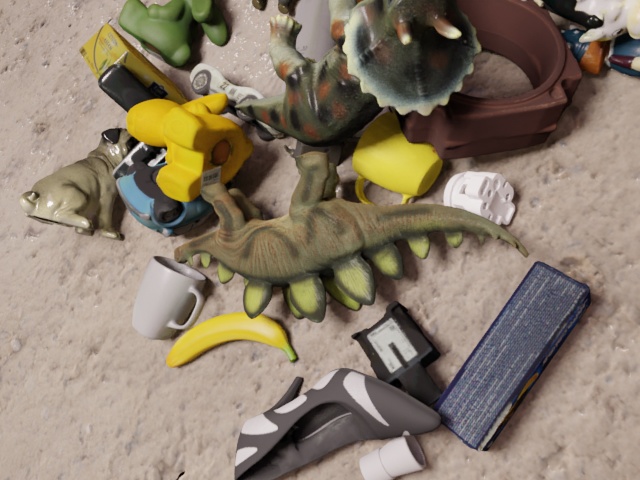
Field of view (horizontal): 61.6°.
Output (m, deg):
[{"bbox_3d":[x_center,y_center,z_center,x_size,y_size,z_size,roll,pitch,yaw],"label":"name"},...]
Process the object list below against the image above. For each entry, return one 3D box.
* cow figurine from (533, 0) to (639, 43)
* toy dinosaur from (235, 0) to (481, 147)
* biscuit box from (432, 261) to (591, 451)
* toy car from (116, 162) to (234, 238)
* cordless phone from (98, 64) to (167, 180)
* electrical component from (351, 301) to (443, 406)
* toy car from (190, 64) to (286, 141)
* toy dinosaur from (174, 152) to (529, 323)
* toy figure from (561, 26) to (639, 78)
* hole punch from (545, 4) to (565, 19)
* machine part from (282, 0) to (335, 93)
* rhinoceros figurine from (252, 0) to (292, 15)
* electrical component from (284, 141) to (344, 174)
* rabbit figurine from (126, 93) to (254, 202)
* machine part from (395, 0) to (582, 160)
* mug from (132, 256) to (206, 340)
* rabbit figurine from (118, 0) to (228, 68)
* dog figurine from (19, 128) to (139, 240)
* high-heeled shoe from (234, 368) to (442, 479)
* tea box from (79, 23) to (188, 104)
[{"bbox_3d":[0.293,-0.273,0.594,0.167,0.068,0.098,60,144,9],"label":"cow figurine"},{"bbox_3d":[0.020,-0.178,0.605,0.405,0.131,0.192,-33,55,50],"label":"toy dinosaur"},{"bbox_3d":[0.203,0.122,0.566,0.063,0.059,0.202,35,88,32],"label":"biscuit box"},{"bbox_3d":[-0.212,-0.060,0.798,0.162,0.102,0.109,-25,58,-34],"label":"toy car"},{"bbox_3d":[-0.282,-0.161,0.823,0.146,0.184,0.089,-43,35,2],"label":"cordless phone"},{"bbox_3d":[0.098,0.136,0.615,0.075,0.047,0.119,-42,60,5],"label":"electrical component"},{"bbox_3d":[-0.129,-0.217,0.841,0.202,0.073,0.056,34,87,31],"label":"toy car"},{"bbox_3d":[-0.001,-0.002,0.669,0.472,0.105,0.198,-12,87,26],"label":"toy dinosaur"},{"bbox_3d":[0.352,-0.222,0.633,0.155,0.064,0.057,16,115,34],"label":"toy figure"},{"bbox_3d":[0.314,-0.365,0.678,0.092,0.115,0.142,-39,59,-3],"label":"hole punch"},{"bbox_3d":[-0.010,-0.276,0.808,0.079,0.079,0.243,0,70,25],"label":"machine part"},{"bbox_3d":[-0.043,-0.435,0.889,0.191,0.073,0.112,19,60,37],"label":"rhinoceros figurine"},{"bbox_3d":[-0.009,-0.135,0.747,0.078,0.102,0.045,-10,61,-9],"label":"electrical component"},{"bbox_3d":[-0.187,-0.154,0.744,0.173,0.121,0.162,25,42,25],"label":"rabbit figurine"},{"bbox_3d":[0.187,-0.205,0.645,0.202,0.087,0.201,-10,62,-3],"label":"machine part"},{"bbox_3d":[-0.212,0.091,0.763,0.110,0.080,0.107,29,95,27],"label":"mug"},{"bbox_3d":[-0.240,-0.398,0.936,0.159,0.121,0.170,31,88,24],"label":"rabbit figurine"},{"bbox_3d":[-0.378,-0.110,0.864,0.121,0.172,0.190,9,81,16],"label":"dog figurine"},{"bbox_3d":[0.004,0.220,0.583,0.249,0.086,0.145,-6,44,47],"label":"high-heeled shoe"},{"bbox_3d":[-0.293,-0.257,0.878,0.068,0.169,0.098,-42,61,6],"label":"tea box"}]
